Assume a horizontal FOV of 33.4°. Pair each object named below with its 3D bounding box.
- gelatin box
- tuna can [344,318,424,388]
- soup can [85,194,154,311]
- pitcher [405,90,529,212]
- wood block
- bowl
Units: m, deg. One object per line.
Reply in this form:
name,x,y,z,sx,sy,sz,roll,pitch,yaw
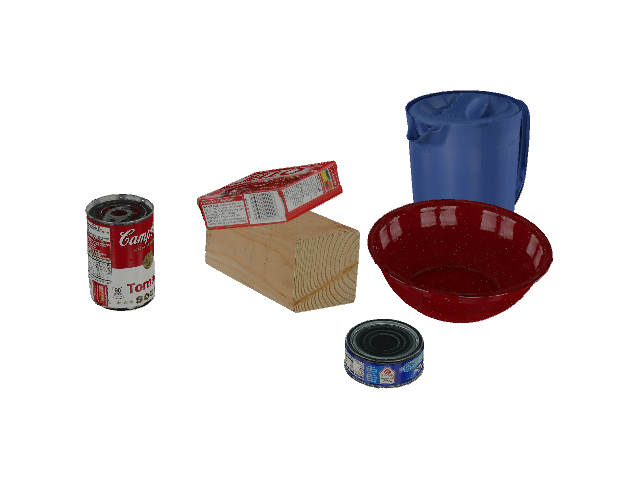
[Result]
gelatin box,-0.040,-0.035,0.830,0.089,0.030,0.073,-4,17,40
tuna can,0.068,0.119,1.140,0.086,0.034,0.086,0,29,0
soup can,-0.204,0.013,1.093,0.068,0.102,0.068,3,26,-1
pitcher,0.178,-0.053,1.271,0.149,0.243,0.145,-1,24,5
wood block,-0.051,0.010,1.298,0.090,0.090,0.206,-8,19,-34
bowl,0.121,0.025,0.947,0.162,0.055,0.162,1,32,-1
